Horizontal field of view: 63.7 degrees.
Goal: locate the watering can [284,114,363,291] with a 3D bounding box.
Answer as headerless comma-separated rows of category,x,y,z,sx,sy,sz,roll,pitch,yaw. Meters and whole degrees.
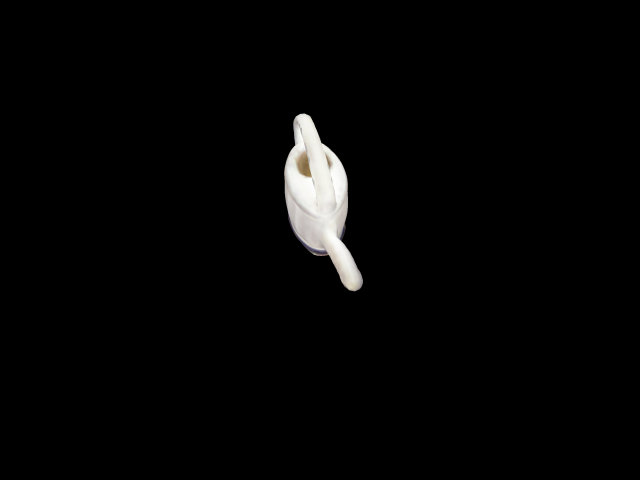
watering can,0.003,-0.043,0.850,0.104,0.355,0.219,-11,-29,-6
